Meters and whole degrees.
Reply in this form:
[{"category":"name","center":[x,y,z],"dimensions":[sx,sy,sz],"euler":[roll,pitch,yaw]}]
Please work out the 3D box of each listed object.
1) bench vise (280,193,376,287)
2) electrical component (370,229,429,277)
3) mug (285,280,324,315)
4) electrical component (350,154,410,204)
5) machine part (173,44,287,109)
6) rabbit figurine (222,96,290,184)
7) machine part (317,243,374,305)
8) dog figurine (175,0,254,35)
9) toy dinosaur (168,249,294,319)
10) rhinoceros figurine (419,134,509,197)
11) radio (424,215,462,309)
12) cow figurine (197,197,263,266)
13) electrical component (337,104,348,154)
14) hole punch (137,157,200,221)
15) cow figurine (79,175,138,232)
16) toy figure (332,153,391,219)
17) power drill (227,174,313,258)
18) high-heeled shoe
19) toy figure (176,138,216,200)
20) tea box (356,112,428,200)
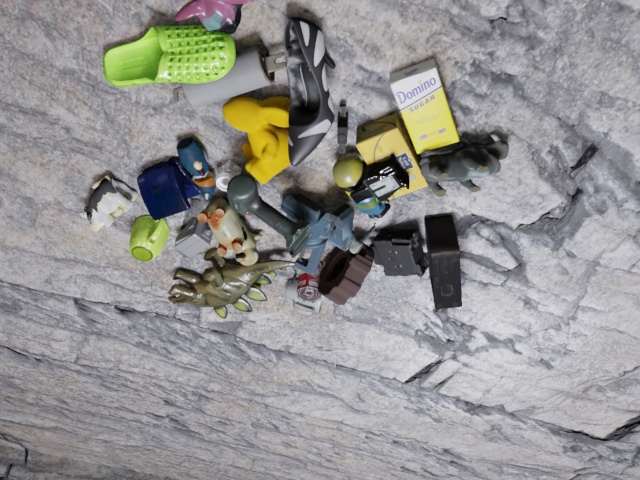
[{"category":"bench vise","center":[-0.007,0.001,1.283],"dimensions":[0.224,0.129,0.240],"euler":[25,129,7]},{"category":"electrical component","center":[0.191,0.032,1.332],"dimensions":[0.134,0.058,0.114],"euler":[-1,122,39]},{"category":"mug","center":[-0.045,0.160,1.489],"dimensions":[0.107,0.109,0.080],"euler":[14,140,9]},{"category":"electrical component","center":[0.122,-0.119,1.127],"dimensions":[0.119,0.048,0.074],"euler":[-26,127,30]},{"category":"machine part","center":[-0.177,-0.314,1.033],"dimensions":[0.243,0.079,0.079],"euler":[-12,133,18]},{"category":"rabbit figurine","center":[-0.118,-0.222,1.090],"dimensions":[0.162,0.122,0.173],"euler":[-27,127,23]},{"category":"machine part","center":[0.060,0.076,1.340],"dimensions":[0.056,0.179,0.179],"euler":[30,131,-19]},{"category":"dog figurine","center":[-0.162,-0.445,0.878],"dimensions":[0.219,0.108,0.191],"euler":[-19,132,26]},{"category":"toy dinosaur","center":[-0.246,0.115,1.465],"dimensions":[0.472,0.105,0.198],"euler":[-21,135,32]},{"category":"rhinoceros figurine","center":[0.303,-0.159,1.120],"dimensions":[0.190,0.112,0.073],"euler":[-15,139,-4]},{"category":"radio","center":[0.306,0.061,1.332],"dimensions":[0.073,0.131,0.229],"euler":[-8,134,10]},{"category":"cow figurine","center":[-0.212,-0.019,1.322],"dimensions":[0.086,0.127,0.194],"euler":[-17,118,20]},{"category":"electrical component","center":[0.047,-0.229,1.107],"dimensions":[0.021,0.063,0.093],"euler":[2,135,3]},{"category":"hole punch","center":[-0.355,-0.115,1.243],"dimensions":[0.142,0.092,0.115],"euler":[-15,127,25]},{"category":"cow figurine","center":[-0.529,-0.085,1.303],"dimensions":[0.167,0.068,0.098],"euler":[-31,119,27]},{"category":"toy figure","center":[0.096,-0.116,1.199],"dimensions":[0.082,0.089,0.180],"euler":[-21,128,19]},{"category":"power drill","center":[-0.115,-0.055,1.182],"dimensions":[0.207,0.086,0.232],"euler":[43,170,11]},{"category":"high-heeled shoe","center":[-0.040,-0.271,0.979],"dimensions":[0.086,0.248,0.145],"euler":[10,170,40]},{"category":"toy figure","center":[-0.271,-0.156,1.211],"dimensions":[0.058,0.064,0.154],"euler":[-12,133,10]},{"category":"tea box","center":[0.155,-0.176,1.149],"dimensions":[0.098,0.068,0.169],"euler":[-20,129,24]}]
